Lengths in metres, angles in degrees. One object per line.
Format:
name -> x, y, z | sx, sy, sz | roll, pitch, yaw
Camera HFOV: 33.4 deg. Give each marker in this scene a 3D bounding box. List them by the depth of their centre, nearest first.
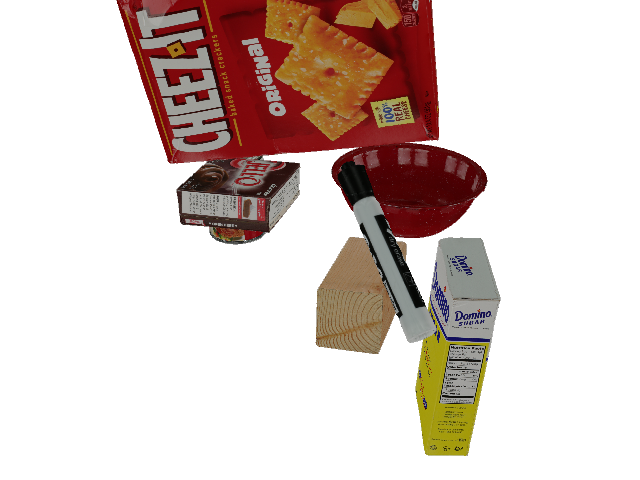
marker -> 0.039, 0.004, 0.655 | 0.020, 0.121, 0.020 | -20, -19, -7

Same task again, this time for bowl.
bowl -> 0.091, -0.047, 1.118 | 0.162, 0.055, 0.162 | 2, 28, -1

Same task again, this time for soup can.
soup can -> -0.099, -0.056, 1.245 | 0.068, 0.102, 0.068 | -1, 28, 0

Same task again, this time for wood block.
wood block -> 0.061, 0.073, 1.519 | 0.091, 0.090, 0.206 | 6, 21, 12

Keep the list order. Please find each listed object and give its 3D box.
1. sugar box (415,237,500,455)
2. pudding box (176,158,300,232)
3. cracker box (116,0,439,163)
sugar box -> 0.116, 0.094, 0.934 | 0.048, 0.176, 0.093 | 0, 33, -3
pudding box -> -0.075, -0.045, 1.005 | 0.090, 0.039, 0.113 | 5, 24, 12
cracker box -> -0.024, -0.142, 0.781 | 0.214, 0.072, 0.164 | -5, -43, 6
